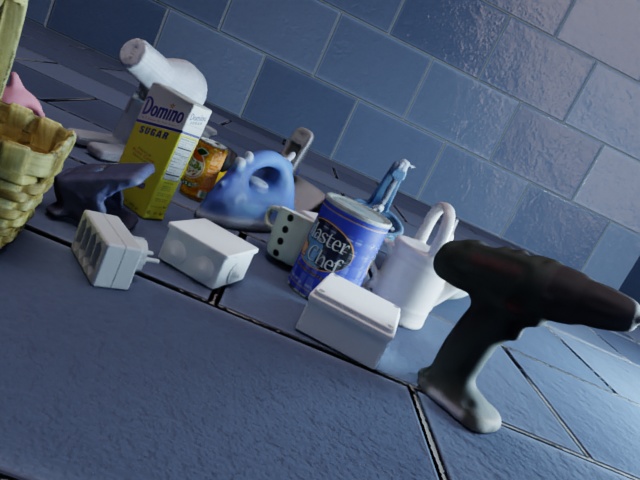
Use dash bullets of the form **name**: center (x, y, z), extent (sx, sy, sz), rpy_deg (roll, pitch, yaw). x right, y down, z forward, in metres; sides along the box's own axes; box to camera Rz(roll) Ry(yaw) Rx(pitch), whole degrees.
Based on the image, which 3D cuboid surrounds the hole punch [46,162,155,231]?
- **hole punch**: center (-0.265, -0.066, 0.701), extent (0.101, 0.091, 0.108), rpy_deg (23, 13, -12)

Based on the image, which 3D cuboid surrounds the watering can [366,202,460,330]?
- **watering can**: center (0.162, 0.033, 0.890), extent (0.173, 0.194, 0.100), rpy_deg (18, 15, -30)

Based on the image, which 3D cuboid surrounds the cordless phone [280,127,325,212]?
- **cordless phone**: center (-0.044, -0.132, 1.184), extent (0.147, 0.185, 0.094), rpy_deg (32, 14, 29)

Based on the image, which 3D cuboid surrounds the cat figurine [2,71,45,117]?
- **cat figurine**: center (-0.412, -0.166, 0.759), extent (0.067, 0.118, 0.127), rpy_deg (13, 17, -44)

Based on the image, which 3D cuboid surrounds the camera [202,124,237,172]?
- **camera**: center (-0.246, -0.191, 1.223), extent (0.137, 0.101, 0.143), rpy_deg (22, 13, -16)

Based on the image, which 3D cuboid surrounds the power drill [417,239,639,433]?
- **power drill**: center (0.208, 0.106, 0.651), extent (0.076, 0.208, 0.228), rpy_deg (11, 19, -48)

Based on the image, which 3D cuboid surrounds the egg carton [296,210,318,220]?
- **egg carton**: center (0.009, 0.004, 1.001), extent (0.149, 0.069, 0.108), rpy_deg (35, 16, 38)

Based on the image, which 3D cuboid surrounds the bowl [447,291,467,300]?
- **bowl**: center (0.241, 0.072, 1.160), extent (0.167, 0.075, 0.167), rpy_deg (24, 13, -6)

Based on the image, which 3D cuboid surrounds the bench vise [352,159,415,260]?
- **bench vise**: center (0.105, -0.071, 1.143), extent (0.122, 0.220, 0.207), rpy_deg (20, 14, -23)

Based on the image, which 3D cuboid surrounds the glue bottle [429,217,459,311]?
- **glue bottle**: center (0.194, 0.039, 0.978), extent (0.078, 0.173, 0.037), rpy_deg (17, 15, -34)

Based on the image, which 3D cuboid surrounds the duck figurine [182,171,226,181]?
- **duck figurine**: center (-0.218, -0.147, 1.134), extent (0.105, 0.086, 0.077), rpy_deg (15, 16, -38)

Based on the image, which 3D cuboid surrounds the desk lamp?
- **desk lamp**: center (-0.323, -0.250, 1.052), extent (0.117, 0.213, 0.204), rpy_deg (30, 13, 19)

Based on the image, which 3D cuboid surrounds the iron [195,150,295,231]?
- **iron**: center (-0.118, -0.099, 1.006), extent (0.118, 0.141, 0.259), rpy_deg (29, 13, 16)

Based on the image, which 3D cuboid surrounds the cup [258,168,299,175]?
- **cup**: center (-0.099, -0.139, 1.309), extent (0.091, 0.095, 0.118), rpy_deg (32, 14, 26)
